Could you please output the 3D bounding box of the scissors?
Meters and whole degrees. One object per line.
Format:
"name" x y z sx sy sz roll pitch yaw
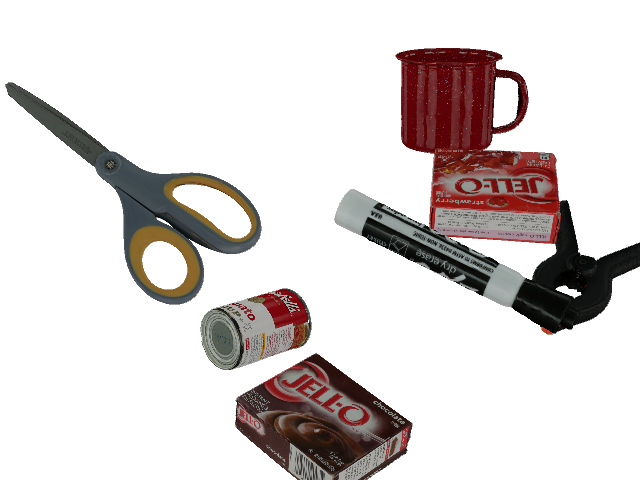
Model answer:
"scissors" -0.136 -0.027 0.685 0.202 0.096 0.016 22 -15 10

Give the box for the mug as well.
"mug" 0.124 -0.123 0.943 0.117 0.081 0.093 3 18 12

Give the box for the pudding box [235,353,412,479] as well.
"pudding box" 0.001 0.146 0.845 0.089 0.039 0.114 -26 47 -37

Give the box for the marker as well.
"marker" 0.063 0.010 0.496 0.121 0.020 0.020 27 7 15

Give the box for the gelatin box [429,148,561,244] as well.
"gelatin box" 0.123 -0.033 0.756 0.089 0.030 0.073 3 39 6

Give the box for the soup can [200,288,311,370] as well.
"soup can" -0.069 0.095 1.141 0.102 0.068 0.069 -14 10 -44

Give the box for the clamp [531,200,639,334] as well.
"clamp" 0.261 0.025 1.098 0.120 0.039 0.171 28 51 32
